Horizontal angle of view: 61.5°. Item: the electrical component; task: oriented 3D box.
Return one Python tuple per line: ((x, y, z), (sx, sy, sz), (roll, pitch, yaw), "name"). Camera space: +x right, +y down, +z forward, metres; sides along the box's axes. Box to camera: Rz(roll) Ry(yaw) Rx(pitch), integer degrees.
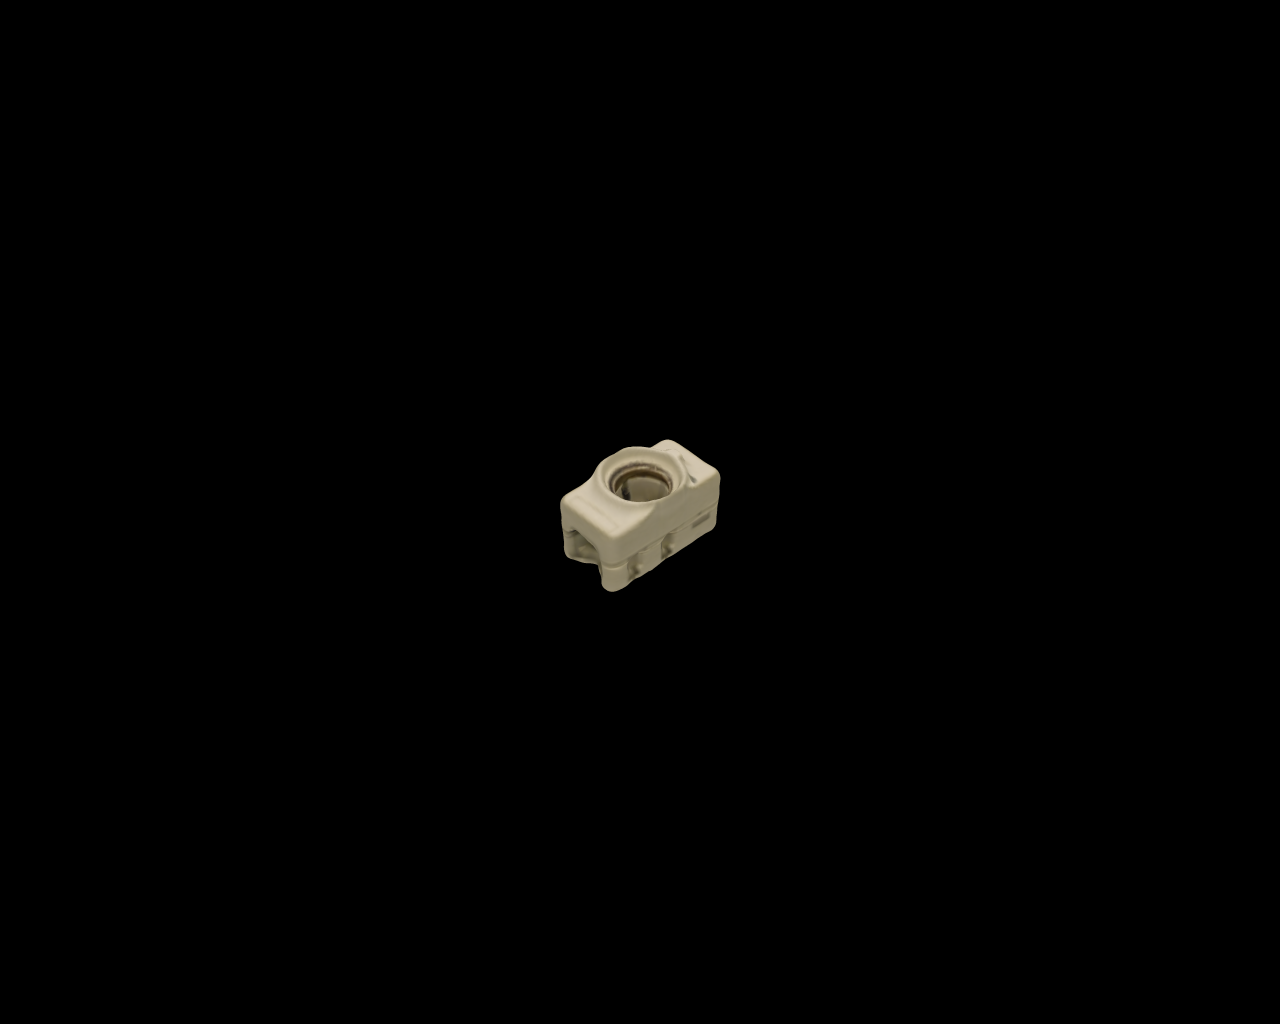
((0.001, -0.003, 0.650), (0.090, 0.055, 0.050), (-31, 51, -30), "electrical component")
